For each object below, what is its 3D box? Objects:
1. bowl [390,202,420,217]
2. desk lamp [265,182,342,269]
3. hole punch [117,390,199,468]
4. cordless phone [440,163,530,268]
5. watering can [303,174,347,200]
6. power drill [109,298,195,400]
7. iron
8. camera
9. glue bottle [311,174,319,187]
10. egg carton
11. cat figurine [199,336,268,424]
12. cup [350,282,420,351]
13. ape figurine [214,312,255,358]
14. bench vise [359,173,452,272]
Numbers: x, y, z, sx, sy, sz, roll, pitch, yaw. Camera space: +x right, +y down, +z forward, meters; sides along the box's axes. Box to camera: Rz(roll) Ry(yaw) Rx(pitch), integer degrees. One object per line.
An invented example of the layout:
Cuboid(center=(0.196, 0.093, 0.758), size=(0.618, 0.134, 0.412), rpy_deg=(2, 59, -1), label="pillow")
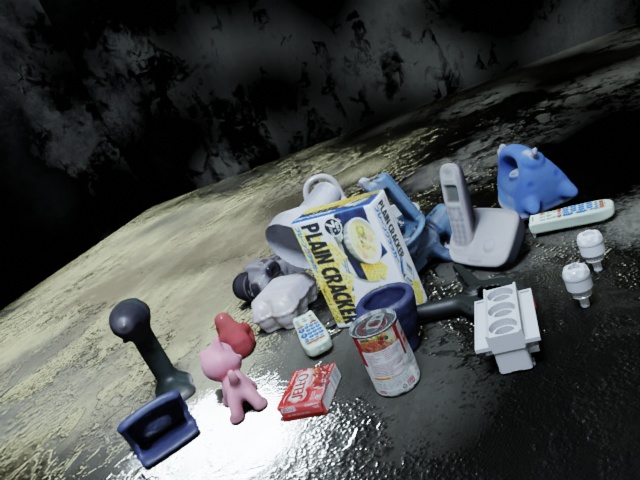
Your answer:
Cuboid(center=(0.152, -0.015, 1.257), size=(0.167, 0.075, 0.167), rpy_deg=(-22, 17, 7), label="bowl")
Cuboid(center=(0.011, 0.004, 1.152), size=(0.117, 0.214, 0.204), rpy_deg=(-7, 24, 44), label="desk lamp")
Cuboid(center=(-0.260, 0.282, 0.896), size=(0.109, 0.091, 0.100), rpy_deg=(-31, 18, -21), label="hole punch")
Cuboid(center=(0.273, -0.046, 0.995), size=(0.094, 0.185, 0.147), rpy_deg=(-33, 19, -27), label="cordless phone")
Cuboid(center=(0.029, -0.067, 1.375), size=(0.101, 0.194, 0.172), rpy_deg=(-31, 18, -21), label="watering can")
Cuboid(center=(-0.304, 0.193, 1.019), size=(0.076, 0.209, 0.229), rpy_deg=(-29, 17, -14), label="power drill")
Cuboid(center=(0.405, -0.136, 1.160), size=(0.118, 0.141, 0.258), rpy_deg=(-24, 17, 1), label="iron")
Cuboid(center=(-0.127, 0.085, 1.291), size=(0.136, 0.101, 0.143), rpy_deg=(-9, 23, 41), label="camera")
Cuboid(center=(0.015, -0.095, 1.516), size=(0.037, 0.173, 0.078), rpy_deg=(-24, 17, 2), label="glue bottle")
Cuboid(center=(-0.070, 0.122, 1.155), size=(0.107, 0.069, 0.150), rpy_deg=(-15, 19, 29), label="egg carton")
Cuboid(center=(-0.147, 0.211, 0.909), size=(0.067, 0.118, 0.127), rpy_deg=(-30, 18, -16), label="cat figurine")
Cuboid(center=(0.102, 0.131, 0.851), size=(0.118, 0.095, 0.091), rpy_deg=(-34, 19, -29), label="cup")
Cuboid(center=(-0.168, 0.177, 1.086), size=(0.078, 0.092, 0.076), rpy_deg=(-28, 17, -12), label="ape figurine")
Cuboid(center=(0.162, -0.042, 1.074), size=(0.208, 0.220, 0.121), rpy_deg=(-35, 20, -32), label="bench vise")
